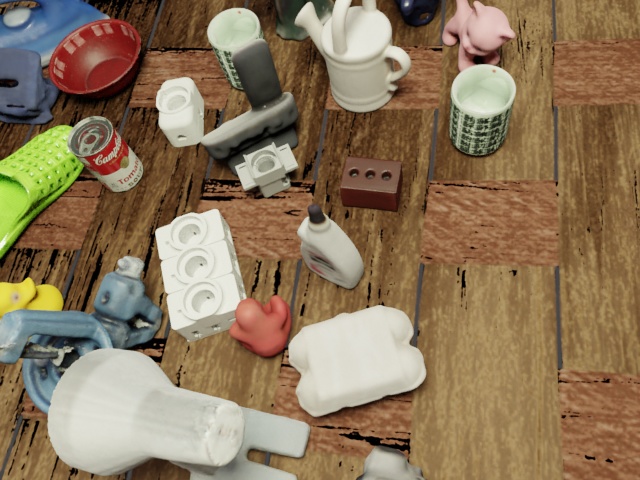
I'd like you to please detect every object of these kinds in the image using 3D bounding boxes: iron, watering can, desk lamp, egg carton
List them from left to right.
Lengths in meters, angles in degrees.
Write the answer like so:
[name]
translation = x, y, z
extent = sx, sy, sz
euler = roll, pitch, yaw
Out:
[iron]
translation = -0.513, -0.386, 0.987
extent = 0.258, 0.142, 0.118
euler = -22, 62, -1
[desk lamp]
translation = -0.133, 0.195, 0.585
extent = 0.203, 0.214, 0.118
euler = 7, 65, 14
[watering can]
translation = 0.044, -0.279, 0.800
extent = 0.172, 0.194, 0.101
euler = 7, 65, 14
[egg carton]
translation = 0.041, 0.138, 0.663
extent = 0.150, 0.069, 0.107
euler = -17, 62, 2

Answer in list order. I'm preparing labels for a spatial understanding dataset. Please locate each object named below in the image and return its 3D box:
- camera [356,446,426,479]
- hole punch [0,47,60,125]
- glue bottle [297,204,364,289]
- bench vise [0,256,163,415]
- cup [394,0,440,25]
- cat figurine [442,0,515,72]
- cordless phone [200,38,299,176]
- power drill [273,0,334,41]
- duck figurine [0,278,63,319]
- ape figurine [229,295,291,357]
[camera]
translation = 0.096, 0.288, 0.560
extent = 0.136, 0.101, 0.143
euler = 9, 66, 15
[hole punch]
translation = -0.499, -0.253, 0.947
extent = 0.108, 0.091, 0.101
euler = 5, 65, 13
[glue bottle]
translation = 0.006, 0.002, 0.678
extent = 0.078, 0.173, 0.037
euler = 22, 70, 20
[bench vise]
translation = -0.288, 0.101, 0.657
extent = 0.121, 0.220, 0.207
euler = 2, 64, 12
[cup]
translation = 0.148, -0.371, 0.883
extent = 0.091, 0.095, 0.118
euler = 12, 67, 16
[cat figurine]
translation = 0.226, -0.307, 0.824
extent = 0.067, 0.118, 0.127
euler = -21, 62, 0
[cordless phone]
translation = -0.110, -0.189, 0.789
extent = 0.147, 0.185, 0.094
euler = -33, 62, -6
[power drill]
translation = -0.036, -0.425, 0.880
extent = 0.230, 0.209, 0.075
euler = -42, 64, -11
[duck figurine]
translation = -0.409, 0.090, 0.761
extent = 0.104, 0.086, 0.077
euler = -36, 63, -8
[ape figurine]
translation = -0.075, 0.098, 0.692
extent = 0.078, 0.092, 0.076
euler = -16, 62, 2
